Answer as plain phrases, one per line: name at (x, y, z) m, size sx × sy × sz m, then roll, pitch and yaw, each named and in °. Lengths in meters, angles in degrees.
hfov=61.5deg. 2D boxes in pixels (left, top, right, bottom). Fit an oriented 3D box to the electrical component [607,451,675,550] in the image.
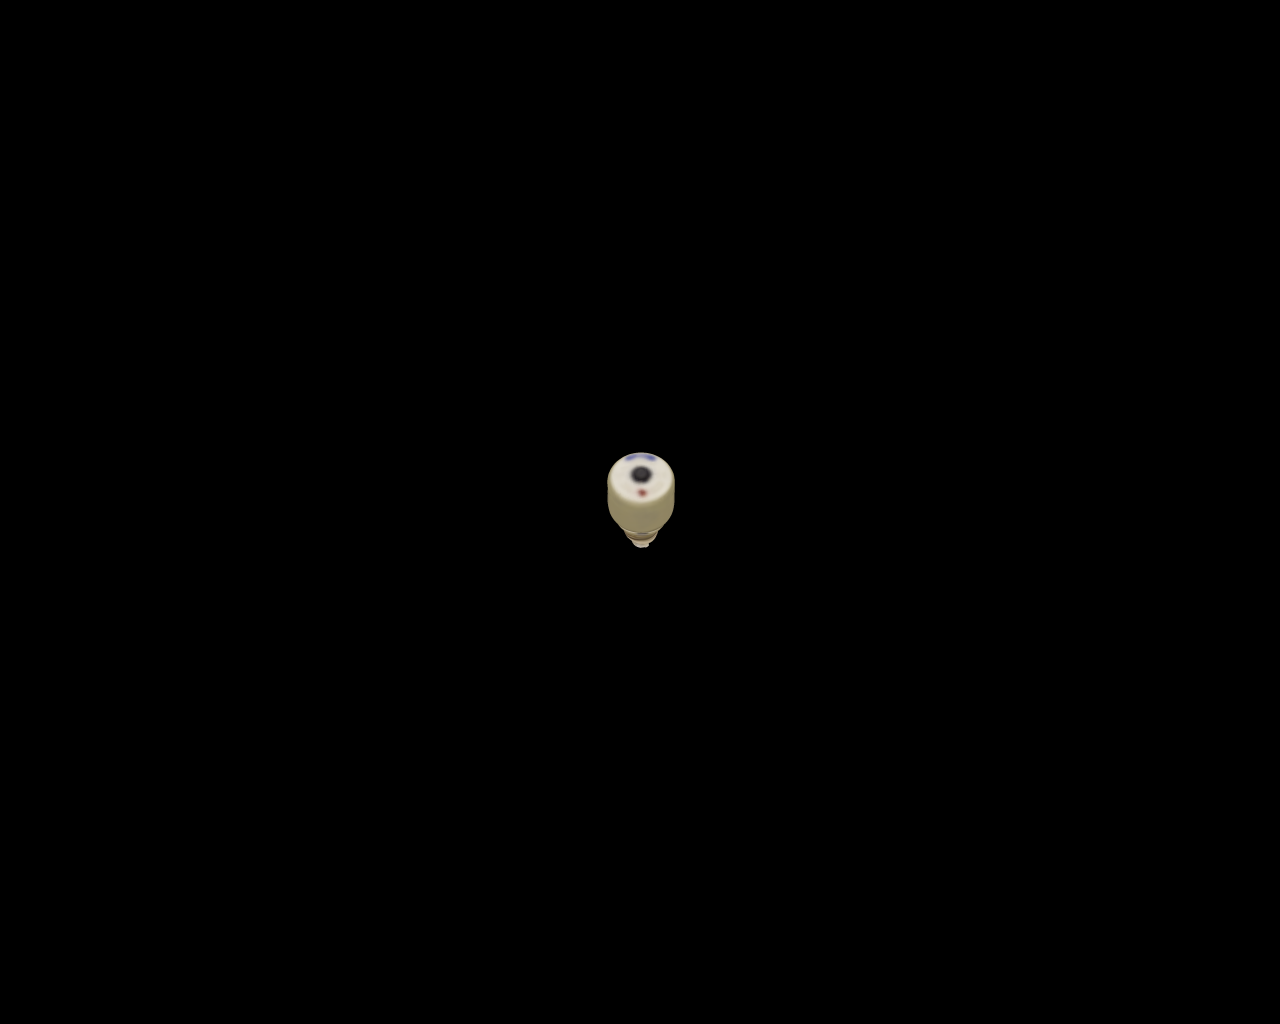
electrical component at (0.001, -0.003, 0.650) m, size 0.040 × 0.040 × 0.078 m, roll 0°, pitch -34°, yaw 0°
